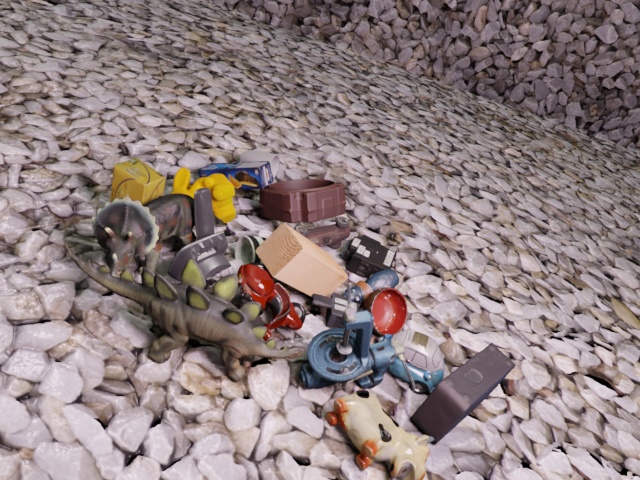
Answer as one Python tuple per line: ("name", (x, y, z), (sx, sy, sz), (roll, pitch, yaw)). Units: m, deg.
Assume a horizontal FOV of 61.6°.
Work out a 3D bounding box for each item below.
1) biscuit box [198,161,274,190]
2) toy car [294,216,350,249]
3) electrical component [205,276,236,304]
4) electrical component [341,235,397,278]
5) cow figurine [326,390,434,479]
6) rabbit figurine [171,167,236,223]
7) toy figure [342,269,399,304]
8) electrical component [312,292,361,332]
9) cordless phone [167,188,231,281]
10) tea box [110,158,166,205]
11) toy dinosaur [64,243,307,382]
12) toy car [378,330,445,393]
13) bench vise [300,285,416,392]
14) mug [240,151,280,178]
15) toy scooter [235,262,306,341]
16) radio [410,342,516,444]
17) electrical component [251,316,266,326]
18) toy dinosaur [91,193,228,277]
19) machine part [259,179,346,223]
("biscuit box", (-0.229, -0.172, 1.449), (0.203, 0.062, 0.059), (1, 25, 27))
("toy car", (-0.003, -0.004, 1.390), (0.202, 0.089, 0.053), (-13, 51, -38))
("electrical component", (-0.226, 0.119, 1.151), (0.078, 0.045, 0.102), (-10, 46, -39))
("electrical component", (0.128, 0.047, 1.417), (0.134, 0.058, 0.115), (26, 33, 7))
("cow figurine", (0.117, 0.358, 0.980), (0.127, 0.085, 0.195), (-18, 49, -34))
("rabbit figurine", (-0.316, -0.112, 1.359), (0.173, 0.121, 0.162), (-24, 59, -22))
("toy figure", (0.122, 0.119, 1.304), (0.154, 0.057, 0.064), (-24, 13, -24))
("electrical component", (0.036, 0.162, 1.224), (0.119, 0.047, 0.075), (13, 36, -10))
("cordless phone", (-0.263, -0.014, 1.154), (0.089, 0.184, 0.146), (4, 16, 26))
("tea box", (-0.418, -0.088, 1.221), (0.098, 0.169, 0.068), (31, 35, 17))
("toy dinosaur", (-0.245, 0.132, 0.994), (0.471, 0.198, 0.105), (18, 32, -8))
("toy car", (0.203, 0.245, 1.153), (0.162, 0.102, 0.109), (29, 35, 9))
("bench vise", (0.071, 0.208, 1.034), (0.224, 0.240, 0.129), (-4, 44, -7))
("mug", (-0.190, -0.222, 1.602), (0.107, 0.080, 0.109), (19, 39, 16))
("toy scooter", (-0.115, 0.135, 1.111), (0.184, 0.075, 0.135), (45, 35, -5))
("radio", (0.296, 0.305, 1.094), (0.229, 0.131, 0.073), (-21, 55, -43))
("electrical component", (-0.147, 0.178, 1.129), (0.094, 0.021, 0.063), (44, 42, 21))
("toy dinosaur", (-0.338, -0.036, 1.176), (0.131, 0.192, 0.405), (34, 38, 15))
("machine part", (-0.046, -0.109, 1.441), (0.201, 0.087, 0.202), (-16, 18, -40))
